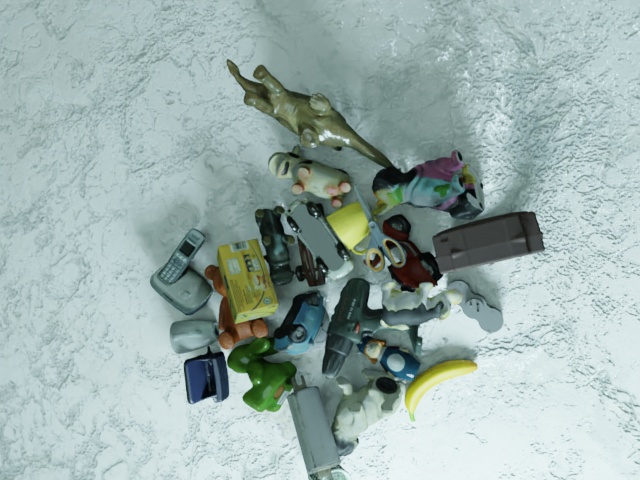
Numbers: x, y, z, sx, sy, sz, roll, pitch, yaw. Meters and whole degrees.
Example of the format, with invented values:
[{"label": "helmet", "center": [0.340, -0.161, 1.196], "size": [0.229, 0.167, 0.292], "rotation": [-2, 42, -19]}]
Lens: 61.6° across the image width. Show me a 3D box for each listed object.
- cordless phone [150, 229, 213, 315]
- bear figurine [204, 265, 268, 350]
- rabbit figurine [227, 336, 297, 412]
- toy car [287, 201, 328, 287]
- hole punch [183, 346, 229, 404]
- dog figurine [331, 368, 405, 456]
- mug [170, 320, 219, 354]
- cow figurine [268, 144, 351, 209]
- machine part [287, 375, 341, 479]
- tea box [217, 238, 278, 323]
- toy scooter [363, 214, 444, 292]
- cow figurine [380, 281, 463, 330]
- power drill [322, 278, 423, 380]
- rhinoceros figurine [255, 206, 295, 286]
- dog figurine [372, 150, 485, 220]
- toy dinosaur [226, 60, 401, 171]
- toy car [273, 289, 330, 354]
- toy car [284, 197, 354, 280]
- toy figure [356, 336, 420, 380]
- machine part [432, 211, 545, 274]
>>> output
[{"label": "cordless phone", "center": [-0.314, 0.077, 1.323], "size": [0.147, 0.088, 0.184], "rotation": [35, 95, 13]}, {"label": "bear figurine", "center": [-0.200, 0.140, 1.266], "size": [0.120, 0.132, 0.195], "rotation": [-17, 93, -3]}, {"label": "rabbit figurine", "center": [-0.148, 0.298, 1.261], "size": [0.170, 0.121, 0.159], "rotation": [32, 96, 28]}, {"label": "toy car", "center": [-0.025, 0.008, 1.253], "size": [0.089, 0.053, 0.202], "rotation": [-9, 87, 13]}, {"label": "hole punch", "center": [-0.253, 0.327, 1.286], "size": [0.092, 0.115, 0.142], "rotation": [-13, 85, 23]}, {"label": "dog figurine", "center": [0.101, 0.398, 1.212], "size": [0.172, 0.121, 0.190], "rotation": [0, 124, -11]}, {"label": "mug", "center": [-0.307, 0.228, 1.313], "size": [0.107, 0.109, 0.081], "rotation": [-12, 73, 4]}, {"label": "cow figurine", "center": [-0.024, -0.151, 1.223], "size": [0.195, 0.127, 0.085], "rotation": [19, 116, -1]}, {"label": "machine part", "center": [-0.014, 0.412, 1.171], "size": [0.079, 0.079, 0.243], "rotation": [-28, 61, 15]}, {"label": "tea box", "center": [-0.165, 0.091, 1.210], "size": [0.098, 0.068, 0.169], "rotation": [-10, 67, -19]}, {"label": "toy scooter", "center": [0.175, 0.047, 1.183], "size": [0.135, 0.075, 0.184], "rotation": [-38, 77, 14]}, {"label": "cow figurine", "center": [0.208, 0.139, 1.109], "size": [0.167, 0.068, 0.098], "rotation": [1, 65, 11]}, {"label": "power drill", "center": [0.119, 0.201, 1.168], "size": [0.207, 0.085, 0.232], "rotation": [4, 62, 13]}, {"label": "rhinoceros figurine", "center": [-0.108, 0.012, 1.249], "size": [0.073, 0.112, 0.190], "rotation": [-9, 71, -22]}, {"label": "dog figurine", "center": [0.218, -0.099, 1.145], "size": [0.219, 0.191, 0.108], "rotation": [-14, 55, 35]}, {"label": "toy dinosaur", "center": [-0.008, -0.257, 1.168], "size": [0.471, 0.198, 0.105], "rotation": [35, 101, 5]}, {"label": "toy car", "center": [-0.030, 0.199, 1.229], "size": [0.103, 0.109, 0.161], "rotation": [37, 63, -18]}, {"label": "toy car", "center": [-0.002, -0.004, 1.200], "size": [0.073, 0.056, 0.201], "rotation": [-36, 85, 6]}, {"label": "toy figure", "center": [0.148, 0.257, 1.203], "size": [0.155, 0.057, 0.064], "rotation": [26, 59, 16]}, {"label": "machine part", "center": [0.332, 0.006, 1.070], "size": [0.201, 0.201, 0.087], "rotation": [-14, 85, 16]}]
